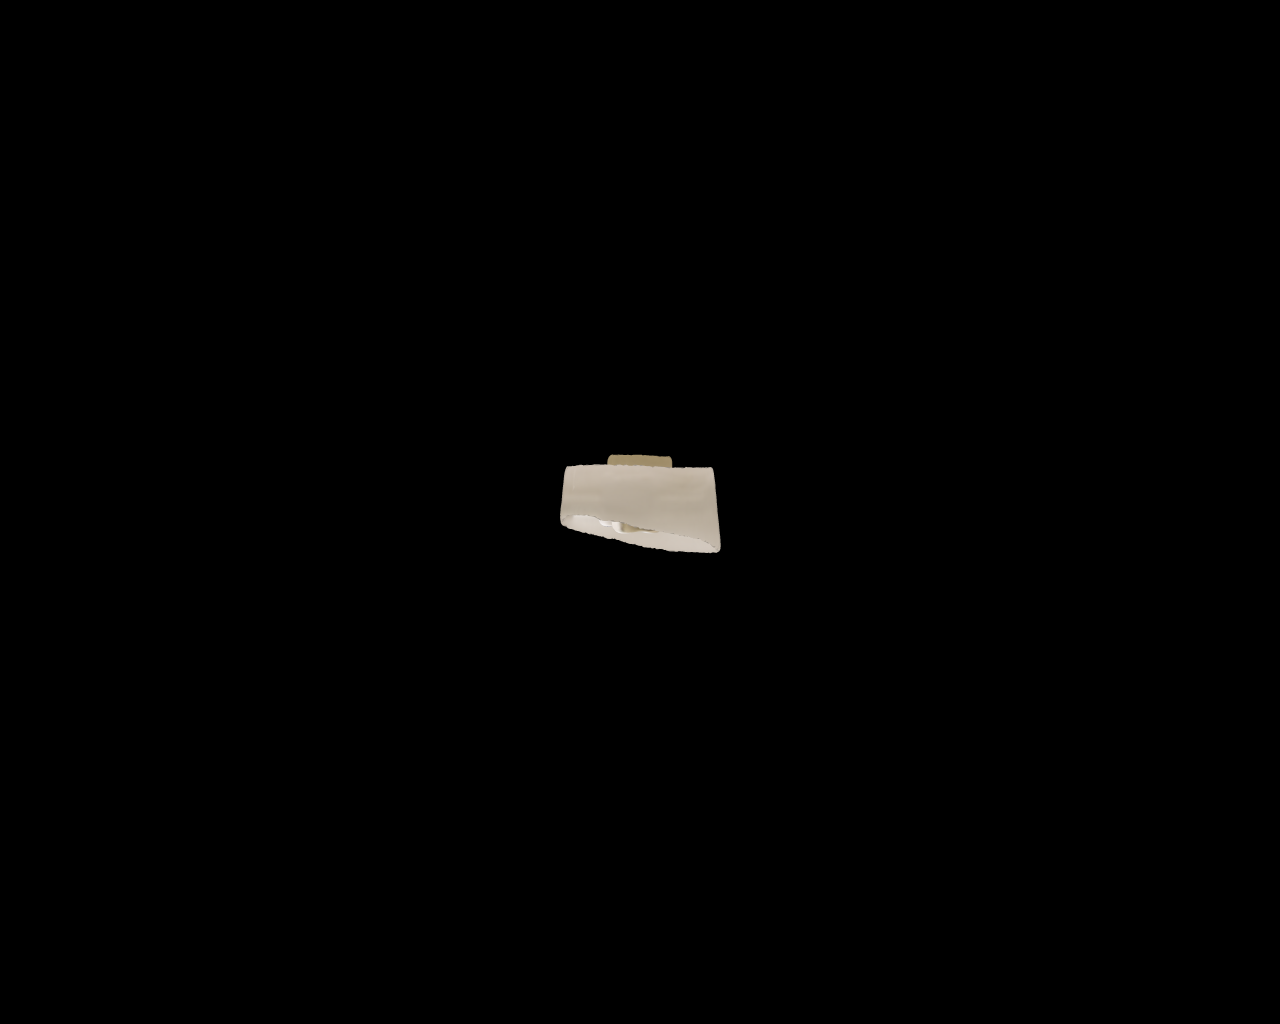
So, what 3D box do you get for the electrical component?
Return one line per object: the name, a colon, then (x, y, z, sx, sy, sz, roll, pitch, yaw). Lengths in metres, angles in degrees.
electrical component: (0.001, -0.003, 0.650, 0.099, 0.064, 0.099, 0, 0, 0)
